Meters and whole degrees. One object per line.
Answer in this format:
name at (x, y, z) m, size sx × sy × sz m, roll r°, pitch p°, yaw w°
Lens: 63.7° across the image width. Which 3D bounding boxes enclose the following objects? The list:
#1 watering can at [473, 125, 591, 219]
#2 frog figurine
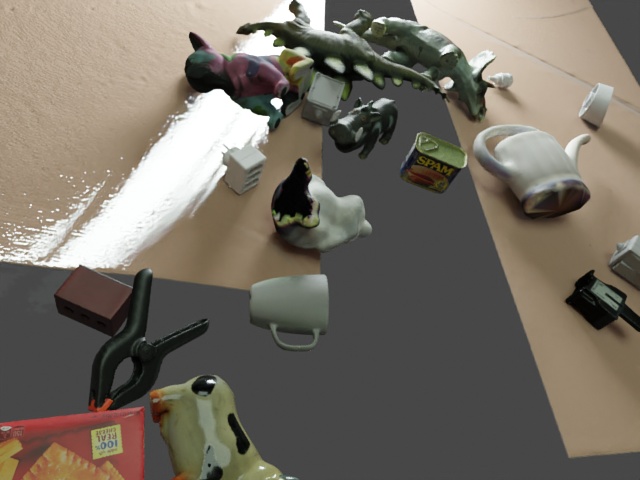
watering can at (0.477, -0.153, 1.060) m, size 0.348 × 0.101 × 0.229 m, roll -4°, pitch 57°, yaw -22°
frog figurine at (0.003, -0.042, 0.829) m, size 0.158 × 0.121 × 0.140 m, roll 24°, pitch 28°, yaw -50°
